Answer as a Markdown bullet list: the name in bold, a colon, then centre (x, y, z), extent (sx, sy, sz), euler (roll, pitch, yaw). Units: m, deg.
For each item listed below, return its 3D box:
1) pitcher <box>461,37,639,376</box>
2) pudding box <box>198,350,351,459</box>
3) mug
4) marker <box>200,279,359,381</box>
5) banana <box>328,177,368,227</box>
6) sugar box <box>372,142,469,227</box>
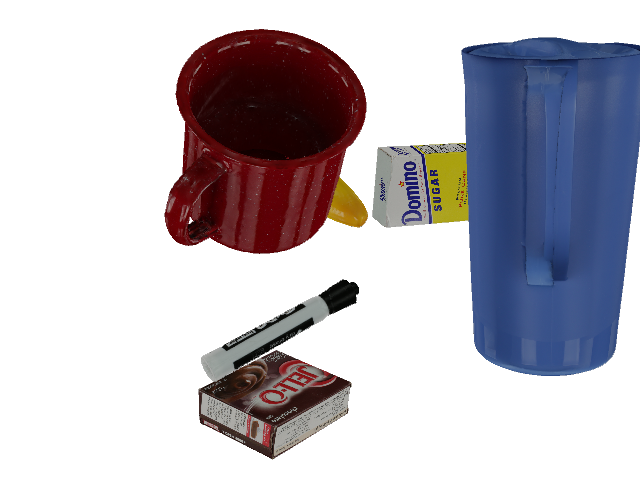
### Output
- **pitcher**: centre (0.168, -0.025, 0.787), extent (0.149, 0.243, 0.145), euler (-10, 17, -29)
- **pudding box**: centre (-0.040, 0.145, 0.959), extent (0.090, 0.039, 0.113), euler (18, 27, 33)
- **mug**: centre (-0.036, -0.039, 0.542), extent (0.093, 0.117, 0.082), euler (33, -35, 14)
- **marker**: centre (-0.025, 0.059, 0.723), extent (0.121, 0.020, 0.020), euler (-28, 11, -21)
- **banana**: centre (-0.006, -0.072, 0.930), extent (0.069, 0.037, 0.198), euler (-1, 33, -7)
- **sugar box**: centre (0.154, -0.070, 1.299), extent (0.176, 0.093, 0.048), euler (-7, 25, -22)
